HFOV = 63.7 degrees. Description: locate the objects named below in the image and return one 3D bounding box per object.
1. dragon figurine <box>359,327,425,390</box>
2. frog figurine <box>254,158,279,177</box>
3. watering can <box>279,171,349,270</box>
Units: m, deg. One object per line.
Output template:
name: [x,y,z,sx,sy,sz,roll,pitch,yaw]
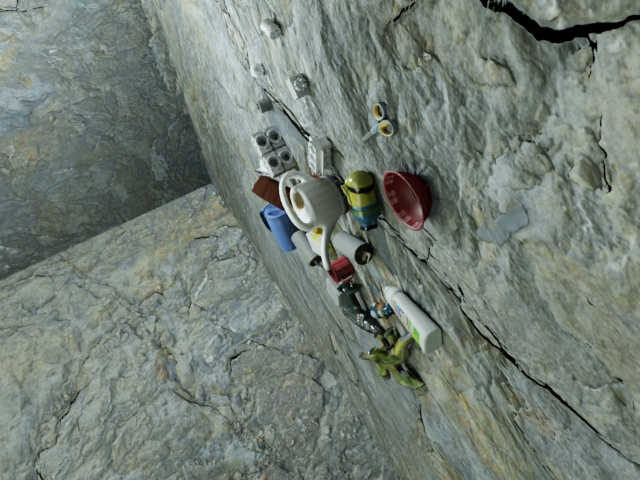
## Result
dragon figurine: [0.297,0.453,1.906,0.124,0.242,0.405,-48,8,-29]
frog figurine: [-0.201,-0.350,2.178,0.122,0.158,0.139,9,10,-28]
watering can: [0.005,-0.085,1.681,0.227,0.350,0.102,-24,-10,-34]
